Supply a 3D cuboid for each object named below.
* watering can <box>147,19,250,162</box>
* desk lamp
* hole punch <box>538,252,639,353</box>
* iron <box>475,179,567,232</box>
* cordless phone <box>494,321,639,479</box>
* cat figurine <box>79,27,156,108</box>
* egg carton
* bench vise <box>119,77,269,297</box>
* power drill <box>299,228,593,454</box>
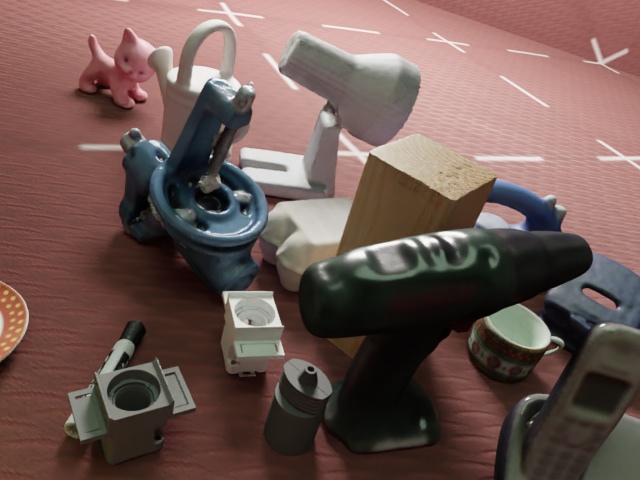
[{"bbox_3d":[-0.162,-0.199,0.765,0.172,0.194,0.101,20,34,4],"label":"watering can"},{"bbox_3d":[0.009,-0.161,0.768,0.203,0.213,0.117,6,35,-16],"label":"desk lamp"},{"bbox_3d":[0.323,0.080,0.671,0.108,0.091,0.101,33,37,22],"label":"hole punch"},{"bbox_3d":[0.220,-0.016,0.718,0.259,0.141,0.118,7,35,-15],"label":"iron"},{"bbox_3d":[0.229,0.151,0.442,0.147,0.185,0.094,14,34,-4],"label":"cordless phone"},{"bbox_3d":[-0.301,-0.273,0.879,0.127,0.118,0.067,22,34,7],"label":"cat figurine"},{"bbox_3d":[0.006,0.002,0.662,0.151,0.069,0.107,-8,41,-33],"label":"egg carton"},{"bbox_3d":[-0.137,-0.071,0.569,0.207,0.220,0.122,25,35,12],"label":"bench vise"},{"bbox_3d":[0.086,0.077,0.465,0.230,0.208,0.075,1,37,-22],"label":"power drill"}]
